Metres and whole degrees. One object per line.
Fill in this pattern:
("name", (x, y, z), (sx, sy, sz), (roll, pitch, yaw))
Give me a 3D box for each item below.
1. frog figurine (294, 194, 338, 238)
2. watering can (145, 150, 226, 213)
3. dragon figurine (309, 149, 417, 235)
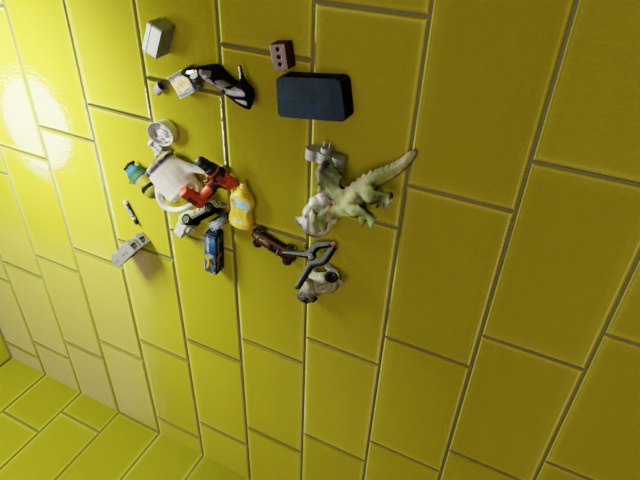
("frog figurine", (0.005, -0.088, 1.741), (0.136, 0.126, 0.157), (23, 128, -29))
("watering can", (-0.525, -0.247, 1.958), (0.343, 0.106, 0.223), (-37, 99, 27))
("dragon figurine", (0.098, -0.168, 1.609), (0.242, 0.124, 0.404), (30, 113, -4))
